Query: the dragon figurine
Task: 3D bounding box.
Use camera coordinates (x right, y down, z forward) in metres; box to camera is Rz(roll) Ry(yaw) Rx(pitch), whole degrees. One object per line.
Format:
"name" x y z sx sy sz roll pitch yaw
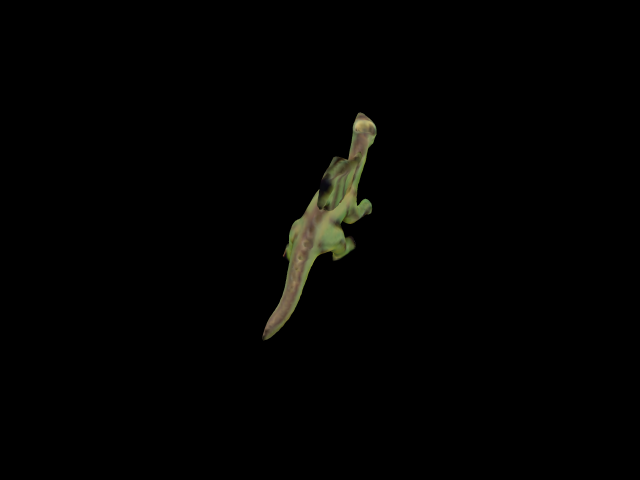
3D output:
"dragon figurine" 0.003 -0.043 0.850 0.122 0.418 0.237 21 -27 11
